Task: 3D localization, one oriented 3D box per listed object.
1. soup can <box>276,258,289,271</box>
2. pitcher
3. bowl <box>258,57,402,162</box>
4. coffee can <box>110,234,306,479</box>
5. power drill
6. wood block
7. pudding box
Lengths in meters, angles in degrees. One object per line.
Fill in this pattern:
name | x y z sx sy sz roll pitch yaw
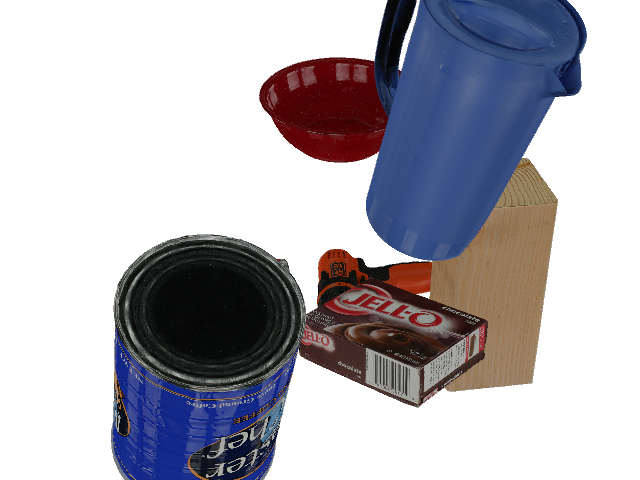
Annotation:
soup can | -0.085 0.048 0.993 0.102 0.068 0.068 4 1 11
pitcher | 0.111 -0.106 0.905 0.145 0.149 0.243 11 -45 -7
bowl | 0.019 -0.125 1.072 0.162 0.055 0.162 0 36 0
coffee can | -0.068 0.080 0.616 0.102 0.103 0.140 0 -40 -12
power drill | 0.089 0.062 1.223 0.187 0.057 0.184 -1 28 -2
wood block | 0.160 0.035 1.026 0.090 0.206 0.090 -4 32 -7
pudding box | 0.053 0.073 0.793 0.114 0.039 0.089 22 33 34
